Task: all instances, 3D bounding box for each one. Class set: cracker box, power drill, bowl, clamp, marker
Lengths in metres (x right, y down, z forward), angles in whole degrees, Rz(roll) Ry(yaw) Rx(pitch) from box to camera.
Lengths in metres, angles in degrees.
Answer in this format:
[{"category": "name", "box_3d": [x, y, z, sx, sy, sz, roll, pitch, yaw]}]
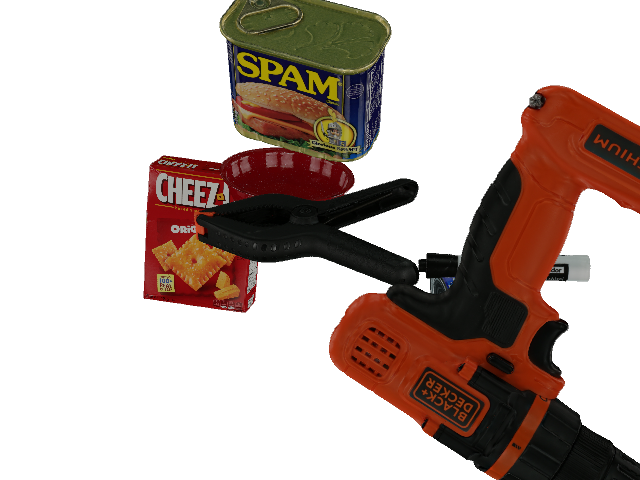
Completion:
[{"category": "cracker box", "box_3d": [-0.176, -0.008, 1.602, 0.164, 0.214, 0.072, 8, 19, 9]}, {"category": "power drill", "box_3d": [0.121, 0.033, 0.529, 0.184, 0.188, 0.057, 32, 9, 5]}, {"category": "bowl", "box_3d": [-0.042, -0.057, 1.279, 0.162, 0.055, 0.162, 4, 26, -2]}, {"category": "clamp", "box_3d": [-0.007, -0.016, 0.965, 0.210, 0.036, 0.164, 5, 31, 10]}, {"category": "marker", "box_3d": [0.131, 0.019, 0.767, 0.121, 0.020, 0.020, 1, 0, 6]}]

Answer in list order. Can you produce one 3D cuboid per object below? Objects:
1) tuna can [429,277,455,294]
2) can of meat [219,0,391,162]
[{"category": "tuna can", "box_3d": [0.150, 0.070, 1.187, 0.033, 0.086, 0.086, -14, 2, -8]}, {"category": "can of meat", "box_3d": [-0.010, -0.102, 0.675, 0.102, 0.057, 0.084, 18, -38, 14]}]
